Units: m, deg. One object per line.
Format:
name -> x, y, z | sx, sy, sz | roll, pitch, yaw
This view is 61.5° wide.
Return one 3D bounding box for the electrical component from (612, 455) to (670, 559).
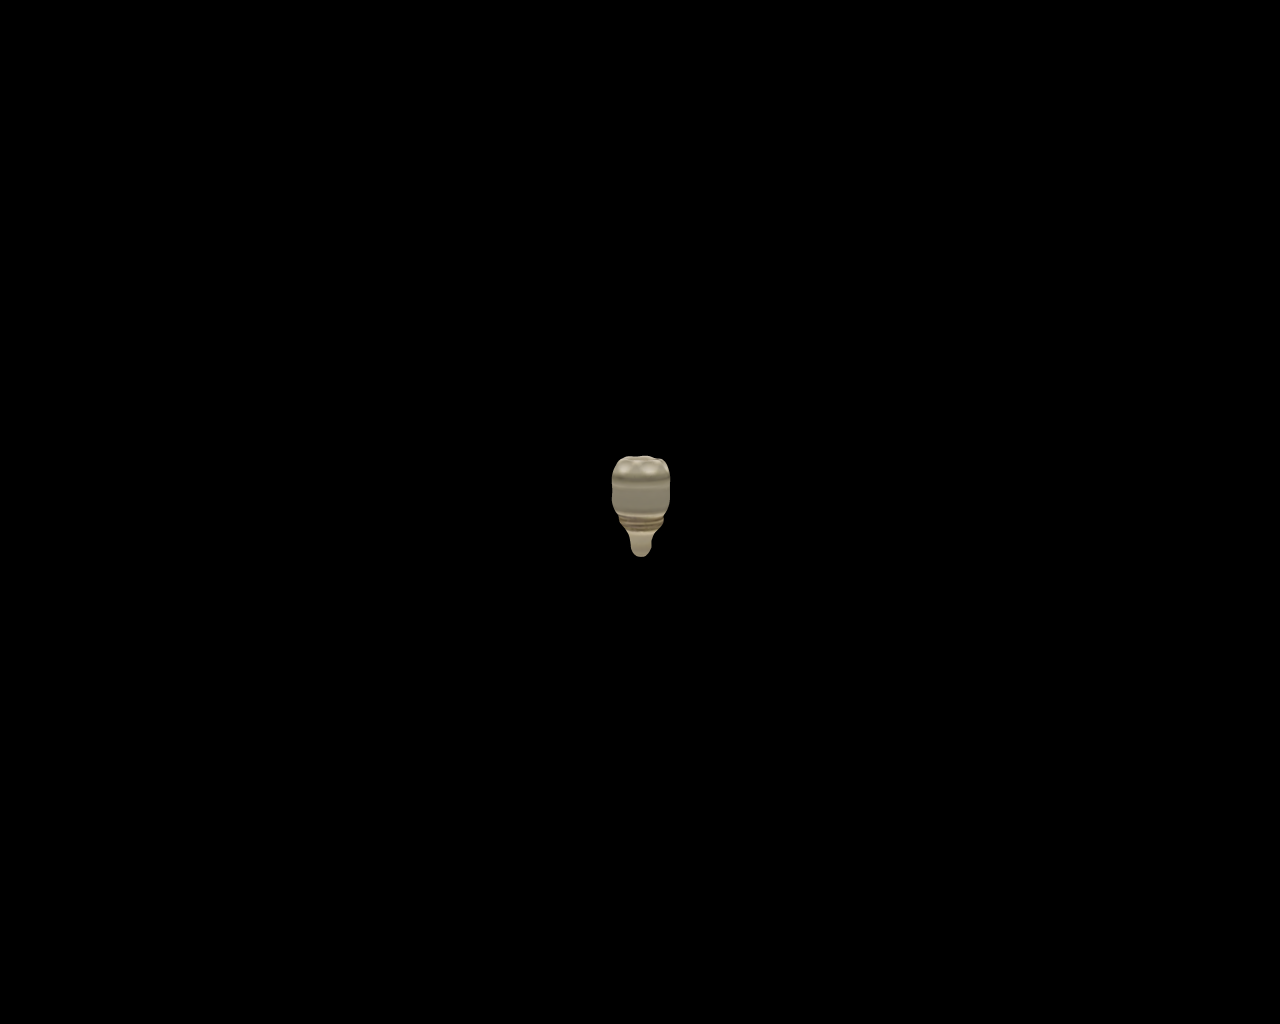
electrical component -> 0.001, -0.003, 0.650 | 0.035, 0.061, 0.035 | 0, 9, 0
